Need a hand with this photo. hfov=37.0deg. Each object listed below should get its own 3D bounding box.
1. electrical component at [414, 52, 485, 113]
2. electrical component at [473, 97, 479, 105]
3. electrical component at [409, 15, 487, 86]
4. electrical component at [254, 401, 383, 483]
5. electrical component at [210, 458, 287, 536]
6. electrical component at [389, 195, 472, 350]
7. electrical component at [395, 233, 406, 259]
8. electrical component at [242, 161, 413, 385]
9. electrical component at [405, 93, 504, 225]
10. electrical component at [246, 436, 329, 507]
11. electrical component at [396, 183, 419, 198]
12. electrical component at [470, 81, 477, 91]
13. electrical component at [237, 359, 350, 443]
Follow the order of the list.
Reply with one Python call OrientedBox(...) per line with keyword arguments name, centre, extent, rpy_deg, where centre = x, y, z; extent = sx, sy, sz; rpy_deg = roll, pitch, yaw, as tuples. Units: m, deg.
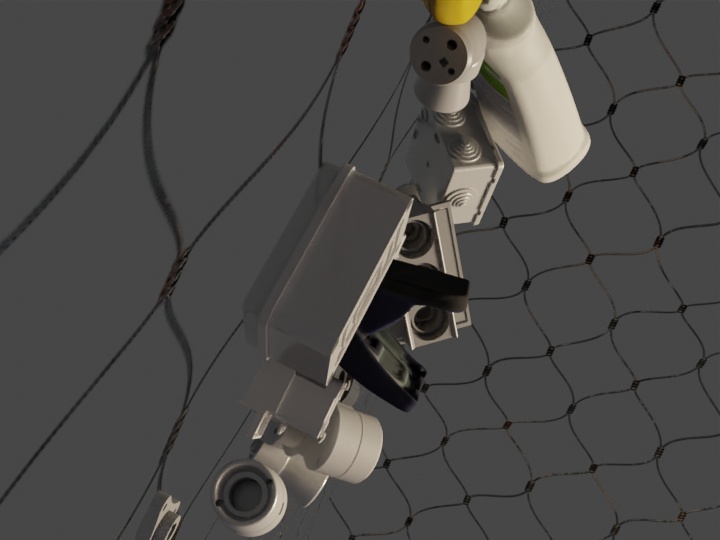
OrientedBox(name="electrical component", centre=(0.068, -0.154, 0.819), extent=(0.045, 0.045, 0.055), rpy_deg=(-60, 172, -35))
OrientedBox(name="electrical component", centre=(0.092, -0.151, 1.025), extent=(0.040, 0.046, 0.040), rpy_deg=(-63, 174, -12))
OrientedBox(name="electrical component", centre=(0.062, -0.156, 0.752), extent=(0.045, 0.045, 0.055), rpy_deg=(-68, 173, 29))
OrientedBox(name="electrical component", centre=(-0.046, 0.118, 0.825), extent=(0.138, 0.074, 0.052), rpy_deg=(9, -102, 64))
OrientedBox(name="electrical component", centre=(-0.084, 0.169, 0.802), extent=(0.055, 0.055, 0.047), rpy_deg=(-63, 170, -16))
OrientedBox(name="electrical component", centre=(0.048, 0.000, 0.957), extent=(0.063, 0.079, 0.121), rpy_deg=(-119, -165, -65))
OrientedBox(name="electrical component", centre=(0.000, 0.000, 0.868), extent=(0.077, 0.044, 0.079), rpy_deg=(-66, 174, 12))
OrientedBox(name="electrical component", centre=(-0.020, 0.002, 0.640), extent=(0.113, 0.057, 0.078), rpy_deg=(-62, 174, -22))
OrientedBox(name="electrical component", centre=(0.082, -0.097, 0.968), extent=(0.099, 0.048, 0.099), rpy_deg=(107, -30, -54))
OrientedBox(name="electrical component", centre=(-0.062, 0.163, 0.900), extent=(0.044, 0.065, 0.044), rpy_deg=(-53, -170, 13))
OrientedBox(name="electrical component", centre=(0.051, -0.062, 1.073), extent=(0.040, 0.040, 0.078), rpy_deg=(-64, 174, -3))
OrientedBox(name="electrical component", centre=(0.120, -0.220, 0.997), extent=(0.077, 0.044, 0.079), rpy_deg=(-61, 173, -28))
OrientedBox(name="electrical component", centre=(-0.045, 0.085, 0.744), extent=(0.081, 0.064, 0.042), rpy_deg=(-64, 173, -5))
